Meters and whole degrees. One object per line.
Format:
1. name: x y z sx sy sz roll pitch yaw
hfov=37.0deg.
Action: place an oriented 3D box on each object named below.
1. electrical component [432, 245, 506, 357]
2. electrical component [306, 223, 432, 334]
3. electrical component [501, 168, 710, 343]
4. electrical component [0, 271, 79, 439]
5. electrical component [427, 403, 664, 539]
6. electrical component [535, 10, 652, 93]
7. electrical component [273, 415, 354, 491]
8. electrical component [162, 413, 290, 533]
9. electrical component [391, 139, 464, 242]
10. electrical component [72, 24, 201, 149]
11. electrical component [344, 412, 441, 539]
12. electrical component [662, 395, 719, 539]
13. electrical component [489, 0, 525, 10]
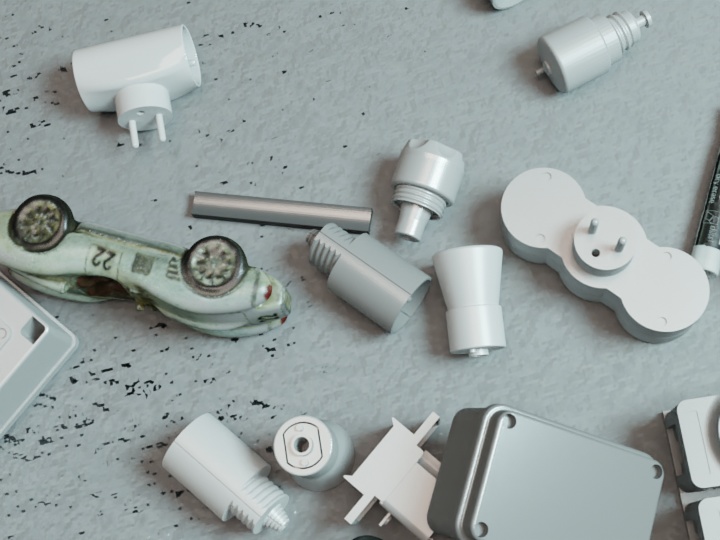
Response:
1. electrical component: 0.070 0.021 0.666 0.044 0.044 0.065 -7 79 5
2. electrical component: 0.000 0.000 0.678 0.081 0.043 0.043 35 82 14
3. electrical component: 0.146 -0.013 0.647 0.138 0.073 0.052 36 82 15
4. electrical component: -0.259 0.052 0.690 0.109 0.056 0.108 37 83 15
5. electrical component: 0.104 0.126 0.602 0.113 0.057 0.078 20 77 -15
6. electrical component: 0.153 -0.146 0.700 0.078 0.040 0.040 -27 74 -1
7. electrical component: -0.029 0.107 0.642 0.044 0.065 0.044 -2 75 7
8. electrical component: -0.076 0.129 0.653 0.081 0.043 0.043 38 83 15
9. electrical component: 0.040 -0.049 0.687 0.043 0.043 0.062 17 79 11
10. electrical component: -0.148 -0.120 0.729 0.077 0.044 0.079 -13 74 4
11. electrical component: 0.030 0.127 0.641 0.064 0.042 0.081 39 83 13
12. electrical component: 0.278 0.114 0.604 0.186 0.060 0.105 -9 74 5
13. electrical component: 0.087 -0.221 0.726 0.043 0.043 0.081 -30 73 -1
